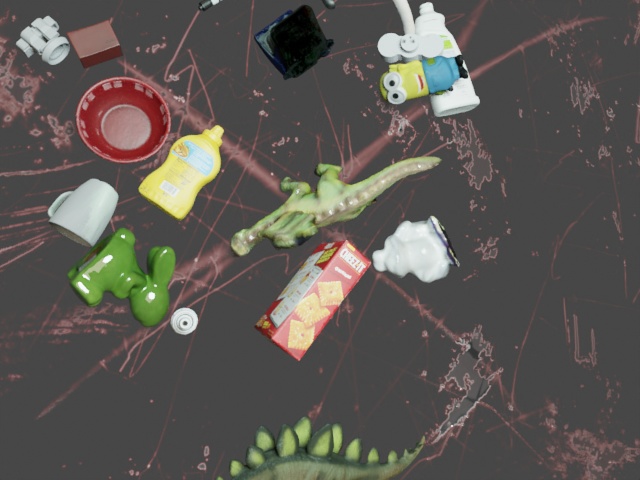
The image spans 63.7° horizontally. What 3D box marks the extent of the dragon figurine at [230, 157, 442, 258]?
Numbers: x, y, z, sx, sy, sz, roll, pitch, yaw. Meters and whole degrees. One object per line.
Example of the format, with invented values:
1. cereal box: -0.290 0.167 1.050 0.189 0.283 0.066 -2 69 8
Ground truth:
1. dragon figurine: 0.003 -0.046 0.912 0.120 0.407 0.248 61 33 -19

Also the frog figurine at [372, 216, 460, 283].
1. frog figurine: 0.193 0.031 1.069 0.158 0.124 0.136 -27 102 18

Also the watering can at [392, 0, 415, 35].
1. watering can: 0.128 -0.609 1.074 0.225 0.104 0.346 -8 98 -34
